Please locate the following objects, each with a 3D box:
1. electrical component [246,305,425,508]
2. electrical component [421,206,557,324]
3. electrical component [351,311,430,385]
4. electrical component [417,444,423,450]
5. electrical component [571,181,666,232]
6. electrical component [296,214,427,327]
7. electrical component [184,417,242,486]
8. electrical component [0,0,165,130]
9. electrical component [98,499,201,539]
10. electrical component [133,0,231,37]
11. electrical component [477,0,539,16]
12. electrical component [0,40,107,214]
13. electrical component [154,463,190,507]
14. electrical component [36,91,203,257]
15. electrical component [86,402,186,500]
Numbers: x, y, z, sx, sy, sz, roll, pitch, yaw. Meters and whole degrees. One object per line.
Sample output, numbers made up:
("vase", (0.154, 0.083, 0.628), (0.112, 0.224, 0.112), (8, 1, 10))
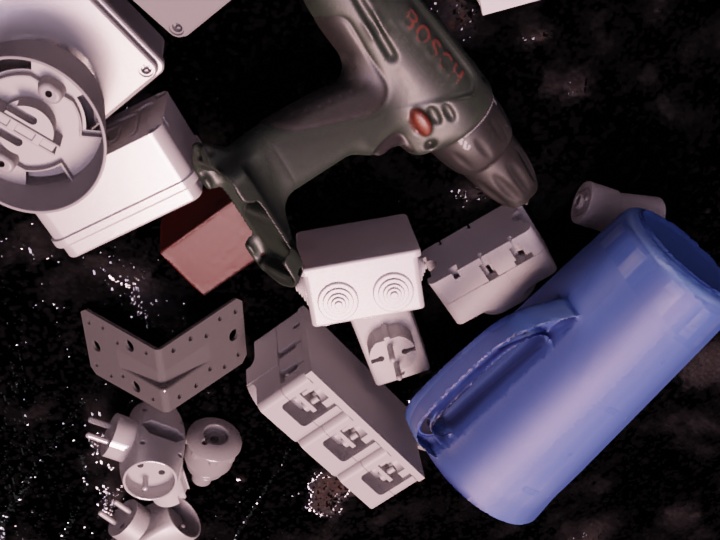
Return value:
("electrical component", (-0.021, 0.116, 0.884), (0.062, 0.089, 0.150), (-35, 120, 15))
("electrical component", (0.103, -0.004, 0.847), (0.089, 0.050, 0.055), (-30, 121, 12))
("electrical component", (0.024, 0.057, 0.860), (0.047, 0.075, 0.083), (-18, 123, 4))
("electrical component", (0.080, 0.136, 0.933), (0.055, 0.066, 0.048), (20, 153, -28))
("electrical component", (0.199, -0.045, 0.839), (0.065, 0.044, 0.044), (16, 119, -12))
("electrical component", (0.000, 0.000, 0.808), (0.100, 0.099, 0.048), (-10, 111, -1))
("electrical component", (-0.131, 0.161, 0.927), (0.048, 0.048, 0.062), (11, 130, -14))
("electrical component", (-0.203, -0.147, 0.710), (0.109, 0.056, 0.108), (-36, 120, 15))
("electrical component", (-0.198, 0.231, 0.963), (0.077, 0.043, 0.079), (-37, 120, 16))
("electrical component", (-0.111, -0.216, 0.659), (0.109, 0.056, 0.109), (-28, 125, 36))
("electrical component", (0.154, -0.247, 0.690), (0.186, 0.060, 0.105), (-15, 123, 2))
("electrical component", (-0.206, -0.091, 0.671), (0.099, 0.064, 0.099), (-3, 123, -5))
("electrical component", (-0.171, 0.178, 0.935), (0.040, 0.040, 0.046), (-11, 128, 0))
("electrical component", (-0.170, -0.067, 0.754), (0.113, 0.078, 0.057), (-24, 120, 8))
("electrical component", (-0.188, 0.142, 0.886), (0.079, 0.077, 0.043), (24, 117, -21))
